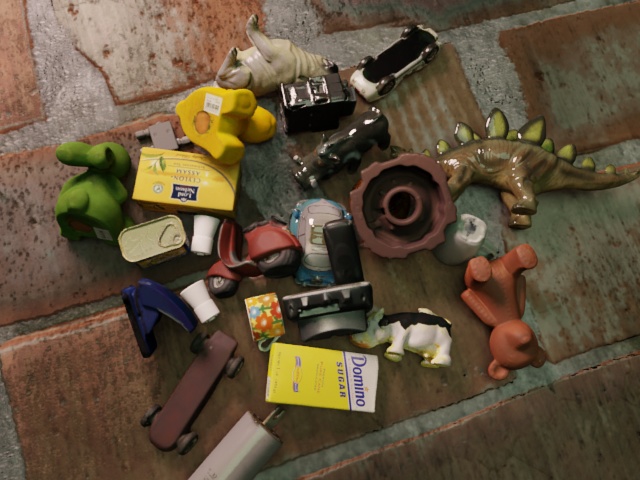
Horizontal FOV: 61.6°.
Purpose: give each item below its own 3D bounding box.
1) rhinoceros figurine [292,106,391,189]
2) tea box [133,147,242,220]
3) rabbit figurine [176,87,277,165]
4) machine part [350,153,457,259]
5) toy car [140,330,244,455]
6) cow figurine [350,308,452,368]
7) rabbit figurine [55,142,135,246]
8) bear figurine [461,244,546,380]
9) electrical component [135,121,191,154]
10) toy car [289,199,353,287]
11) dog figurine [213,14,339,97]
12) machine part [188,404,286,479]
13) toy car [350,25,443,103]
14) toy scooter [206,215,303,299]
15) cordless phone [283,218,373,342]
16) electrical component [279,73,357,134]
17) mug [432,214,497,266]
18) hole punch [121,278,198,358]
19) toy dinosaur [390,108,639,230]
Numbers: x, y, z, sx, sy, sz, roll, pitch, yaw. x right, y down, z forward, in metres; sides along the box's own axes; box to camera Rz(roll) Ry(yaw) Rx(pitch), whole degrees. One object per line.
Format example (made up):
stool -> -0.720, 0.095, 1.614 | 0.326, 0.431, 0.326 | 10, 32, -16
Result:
rhinoceros figurine -> 0.039, -0.155, 0.943 | 0.190, 0.112, 0.073 | -33, 85, 9
tea box -> -0.226, -0.096, 0.931 | 0.170, 0.068, 0.098 | 6, 75, -4
rabbit figurine -> -0.154, -0.199, 0.933 | 0.163, 0.173, 0.121 | 15, 106, 33
machine part -> 0.136, -0.056, 0.888 | 0.179, 0.056, 0.179 | 0, 95, 3
toy car -> -0.200, 0.240, 0.858 | 0.089, 0.053, 0.202 | 29, 79, 14
cow figurine -> 0.137, 0.152, 0.899 | 0.167, 0.068, 0.098 | 15, 70, -4
rabbit figurine -> -0.375, -0.098, 0.891 | 0.121, 0.159, 0.170 | 4, 60, 6
bear figurine -> 0.312, 0.124, 0.892 | 0.120, 0.132, 0.196 | -12, 71, -6
electrical component -> -0.283, -0.183, 0.972 | 0.094, 0.021, 0.063 | -17, 78, -8
toy car -> -0.002, -0.003, 0.909 | 0.109, 0.103, 0.161 | 6, 74, -2
dog figurine -> -0.079, -0.291, 0.985 | 0.190, 0.121, 0.172 | 33, 109, -13
machine part -> -0.140, 0.351, 0.822 | 0.079, 0.079, 0.243 | 42, 77, 6
toy car -> 0.147, -0.341, 1.030 | 0.202, 0.056, 0.073 | -38, 75, -14
toy scooter -> -0.116, 0.010, 0.898 | 0.184, 0.075, 0.135 | -22, 63, 21
cordless phone -> 0.005, 0.060, 0.851 | 0.147, 0.089, 0.184 | -10, 116, 5
electrical component -> -0.004, -0.241, 0.961 | 0.134, 0.115, 0.058 | -11, 80, -6
mug -> 0.253, 0.002, 0.926 | 0.110, 0.107, 0.081 | 32, 77, 5
hole punch -> -0.253, 0.111, 0.849 | 0.092, 0.142, 0.115 | -23, 93, -8
toy dinosaur -> 0.357, -0.128, 0.967 | 0.472, 0.105, 0.198 | 12, 75, -1
